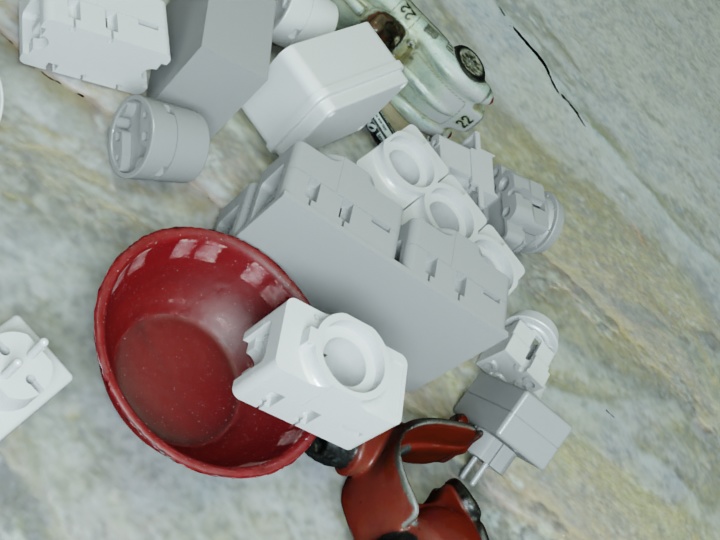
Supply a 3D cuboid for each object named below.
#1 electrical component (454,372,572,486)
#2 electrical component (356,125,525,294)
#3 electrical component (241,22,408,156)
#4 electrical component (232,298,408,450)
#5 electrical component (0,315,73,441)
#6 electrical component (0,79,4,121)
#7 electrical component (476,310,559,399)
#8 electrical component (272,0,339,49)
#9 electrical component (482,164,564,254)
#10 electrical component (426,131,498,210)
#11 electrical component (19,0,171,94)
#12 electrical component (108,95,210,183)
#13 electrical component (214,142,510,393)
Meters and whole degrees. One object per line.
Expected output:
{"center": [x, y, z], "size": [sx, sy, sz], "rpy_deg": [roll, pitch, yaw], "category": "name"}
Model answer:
{"center": [0.099, 0.123, 0.780], "size": [0.047, 0.083, 0.075], "rpy_deg": [39, 83, -16], "category": "electrical component"}
{"center": [0.051, -0.029, 0.837], "size": [0.150, 0.062, 0.089], "rpy_deg": [52, 43, -2], "category": "electrical component"}
{"center": [-0.026, -0.137, 0.826], "size": [0.057, 0.078, 0.113], "rpy_deg": [54, 42, 5], "category": "electrical component"}
{"center": [-0.020, 0.061, 0.637], "size": [0.089, 0.056, 0.050], "rpy_deg": [29, 48, -25], "category": "electrical component"}
{"center": [-0.186, 0.057, 0.562], "size": [0.047, 0.077, 0.065], "rpy_deg": [50, 43, -5], "category": "electrical component"}
{"center": [-0.258, -0.090, 0.601], "size": [0.099, 0.064, 0.099], "rpy_deg": [22, 51, -30], "category": "electrical component"}
{"center": [0.130, 0.065, 0.859], "size": [0.066, 0.048, 0.055], "rpy_deg": [44, 51, -10], "category": "electrical component"}
{"center": [-0.050, -0.203, 0.865], "size": [0.047, 0.055, 0.055], "rpy_deg": [23, 51, -34], "category": "electrical component"}
{"center": [0.138, -0.047, 0.929], "size": [0.057, 0.058, 0.078], "rpy_deg": [19, 52, -28], "category": "electrical component"}
{"center": [0.078, -0.080, 0.909], "size": [0.064, 0.042, 0.081], "rpy_deg": [20, 52, -27], "category": "electrical component"}
{"center": [-0.180, -0.165, 0.728], "size": [0.089, 0.050, 0.055], "rpy_deg": [11, 57, -37], "category": "electrical component"}
{"center": [-0.133, -0.085, 0.717], "size": [0.047, 0.055, 0.055], "rpy_deg": [6, 60, -43], "category": "electrical component"}
{"center": [0.000, 0.000, 0.741], "size": [0.186, 0.105, 0.060], "rpy_deg": [32, 47, -22], "category": "electrical component"}
